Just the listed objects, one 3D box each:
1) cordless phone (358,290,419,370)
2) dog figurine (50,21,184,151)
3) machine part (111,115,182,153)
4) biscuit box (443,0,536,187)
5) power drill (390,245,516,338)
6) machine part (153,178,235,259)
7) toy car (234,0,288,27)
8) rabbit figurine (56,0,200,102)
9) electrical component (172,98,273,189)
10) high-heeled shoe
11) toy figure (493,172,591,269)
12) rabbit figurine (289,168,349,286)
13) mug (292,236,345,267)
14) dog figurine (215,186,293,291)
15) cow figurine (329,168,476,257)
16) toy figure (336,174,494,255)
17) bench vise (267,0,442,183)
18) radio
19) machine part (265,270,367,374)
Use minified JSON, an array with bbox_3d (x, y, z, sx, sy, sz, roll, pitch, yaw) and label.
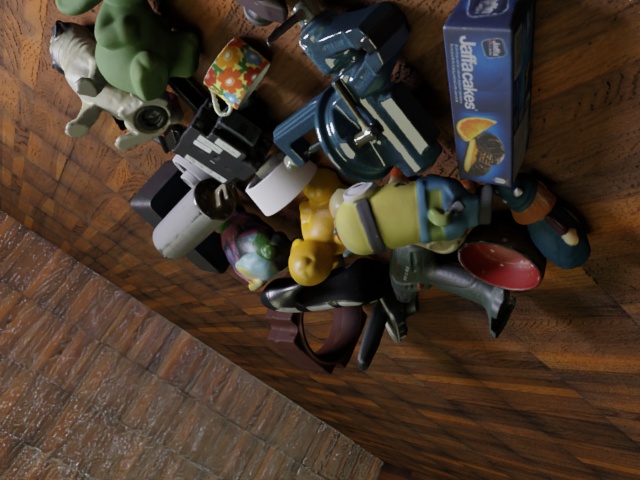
[{"bbox_3d":[0.121,0.178,1.037,0.089,0.184,0.146,15,152,20],"label":"cordless phone"},{"bbox_3d":[-0.305,-0.243,0.802,0.172,0.191,0.121,13,133,-41],"label":"dog figurine"},{"bbox_3d":[-0.301,-0.196,0.959,0.139,0.039,0.084,23,161,10],"label":"machine part"},{"bbox_3d":[0.165,-0.138,0.520,0.063,0.059,0.202,16,152,28],"label":"biscuit box"},{"bbox_3d":[0.206,0.071,0.862,0.208,0.086,0.231,31,156,30],"label":"power drill"},{"bbox_3d":[-0.219,-0.033,0.918,0.079,0.079,0.243,38,136,-17],"label":"machine part"},{"bbox_3d":[-0.116,-0.287,0.543,0.202,0.053,0.089,30,178,-2],"label":"toy car"},{"bbox_3d":[-0.233,-0.285,0.658,0.159,0.121,0.170,28,139,21],"label":"rabbit figurine"},{"bbox_3d":[-0.138,-0.138,0.775,0.115,0.058,0.134,32,155,-22],"label":"electrical component"},{"bbox_3d":[0.019,0.094,0.982,0.248,0.086,0.145,3,157,-34],"label":"high-heeled shoe"},{"bbox_3d":[0.260,-0.029,0.635,0.154,0.058,0.064,44,146,-18],"label":"toy figure"},{"bbox_3d":[-0.002,-0.003,0.837,0.122,0.173,0.162,27,152,-5],"label":"rabbit figurine"},{"bbox_3d":[-0.008,0.020,1.014,0.110,0.081,0.107,26,148,30],"label":"mug"},{"bbox_3d":[-0.144,-0.018,0.977,0.219,0.108,0.191,51,170,2],"label":"dog figurine"},{"bbox_3d":[0.101,-0.030,0.724,0.195,0.127,0.085,14,149,26],"label":"cow figurine"},{"bbox_3d":[0.108,-0.030,0.628,0.180,0.089,0.082,-1,156,11],"label":"toy figure"},{"bbox_3d":[0.014,-0.145,0.606,0.223,0.129,0.241,38,147,-22],"label":"bench vise"},{"bbox_3d":[-0.250,-0.046,1.076,0.073,0.131,0.229,8,149,40],"label":"radio"},{"bbox_3d":[0.000,0.157,1.108,0.087,0.201,0.200,-2,140,46],"label":"machine part"}]
